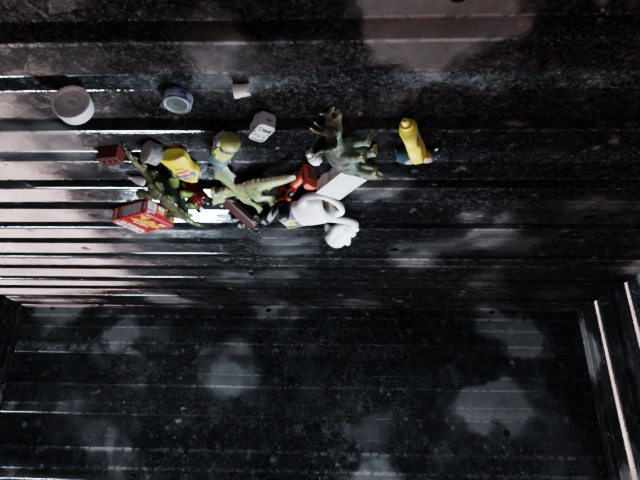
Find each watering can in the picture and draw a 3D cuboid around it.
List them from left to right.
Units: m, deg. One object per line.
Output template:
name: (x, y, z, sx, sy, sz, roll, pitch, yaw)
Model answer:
watering can: (0.006, -0.107, 2.126, 0.223, 0.106, 0.343, -10, 155, 27)

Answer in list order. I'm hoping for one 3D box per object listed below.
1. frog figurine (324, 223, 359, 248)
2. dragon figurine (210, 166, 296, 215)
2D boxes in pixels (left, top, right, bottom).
frog figurine: (0.104, -0.026, 2.304, 0.159, 0.125, 0.135, -1, 139, 35)
dragon figurine: (-0.285, -0.211, 1.911, 0.241, 0.125, 0.404, 24, 148, -27)
